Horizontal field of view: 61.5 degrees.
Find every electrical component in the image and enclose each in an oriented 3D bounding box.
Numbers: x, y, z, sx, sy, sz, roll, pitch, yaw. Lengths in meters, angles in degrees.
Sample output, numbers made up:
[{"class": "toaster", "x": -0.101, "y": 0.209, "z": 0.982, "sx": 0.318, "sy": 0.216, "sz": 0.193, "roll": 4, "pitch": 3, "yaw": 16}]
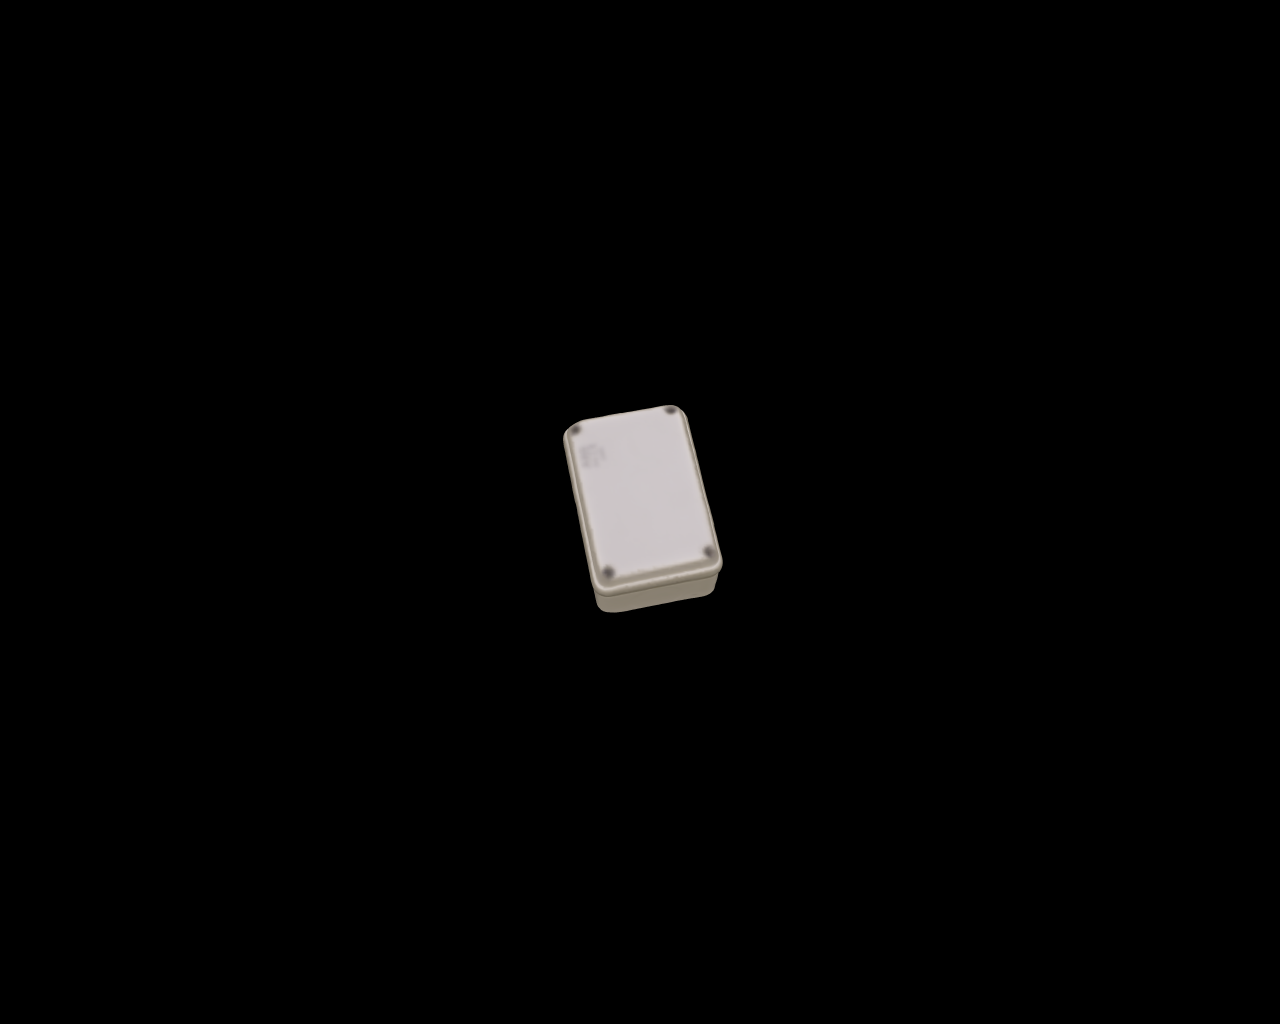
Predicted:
[{"class": "electrical component", "x": 0.001, "y": -0.003, "z": 0.650, "sx": 0.078, "sy": 0.113, "sz": 0.057, "roll": -11, "pitch": -24, "yaw": -5}]
